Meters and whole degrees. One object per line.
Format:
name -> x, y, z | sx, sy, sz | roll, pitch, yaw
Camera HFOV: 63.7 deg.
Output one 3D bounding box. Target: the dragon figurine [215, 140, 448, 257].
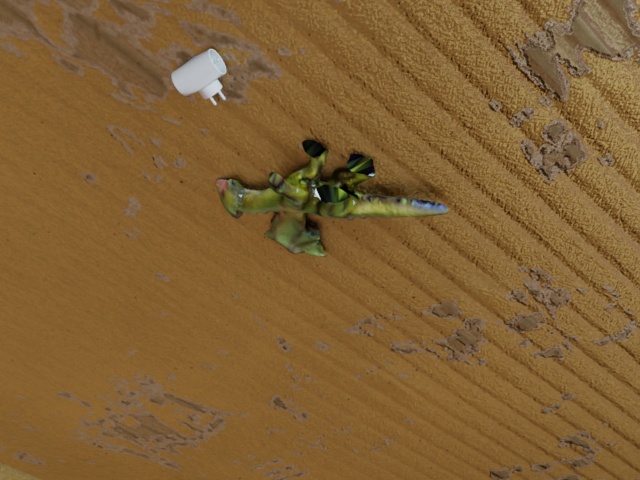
dragon figurine -> 0.003, -0.048, 0.961 | 0.410, 0.125, 0.237 | 19, 143, -7
